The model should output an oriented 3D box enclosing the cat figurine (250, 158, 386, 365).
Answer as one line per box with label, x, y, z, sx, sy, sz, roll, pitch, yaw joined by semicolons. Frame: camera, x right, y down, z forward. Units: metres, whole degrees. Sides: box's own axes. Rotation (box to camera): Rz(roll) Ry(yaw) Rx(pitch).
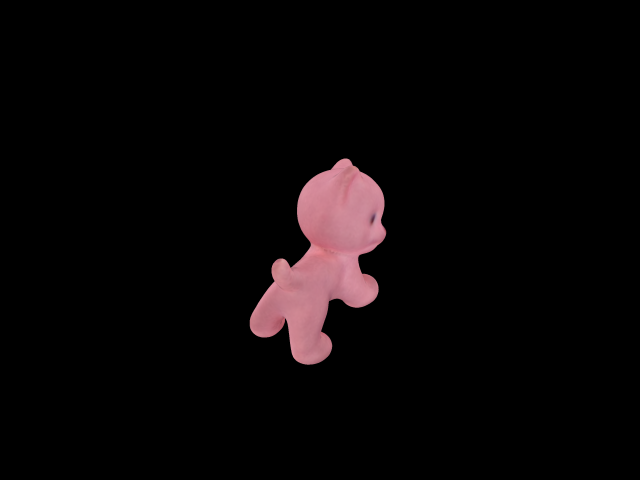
cat figurine;0.004;0.001;0.400;0.067;0.118;0.128;22;45;24
